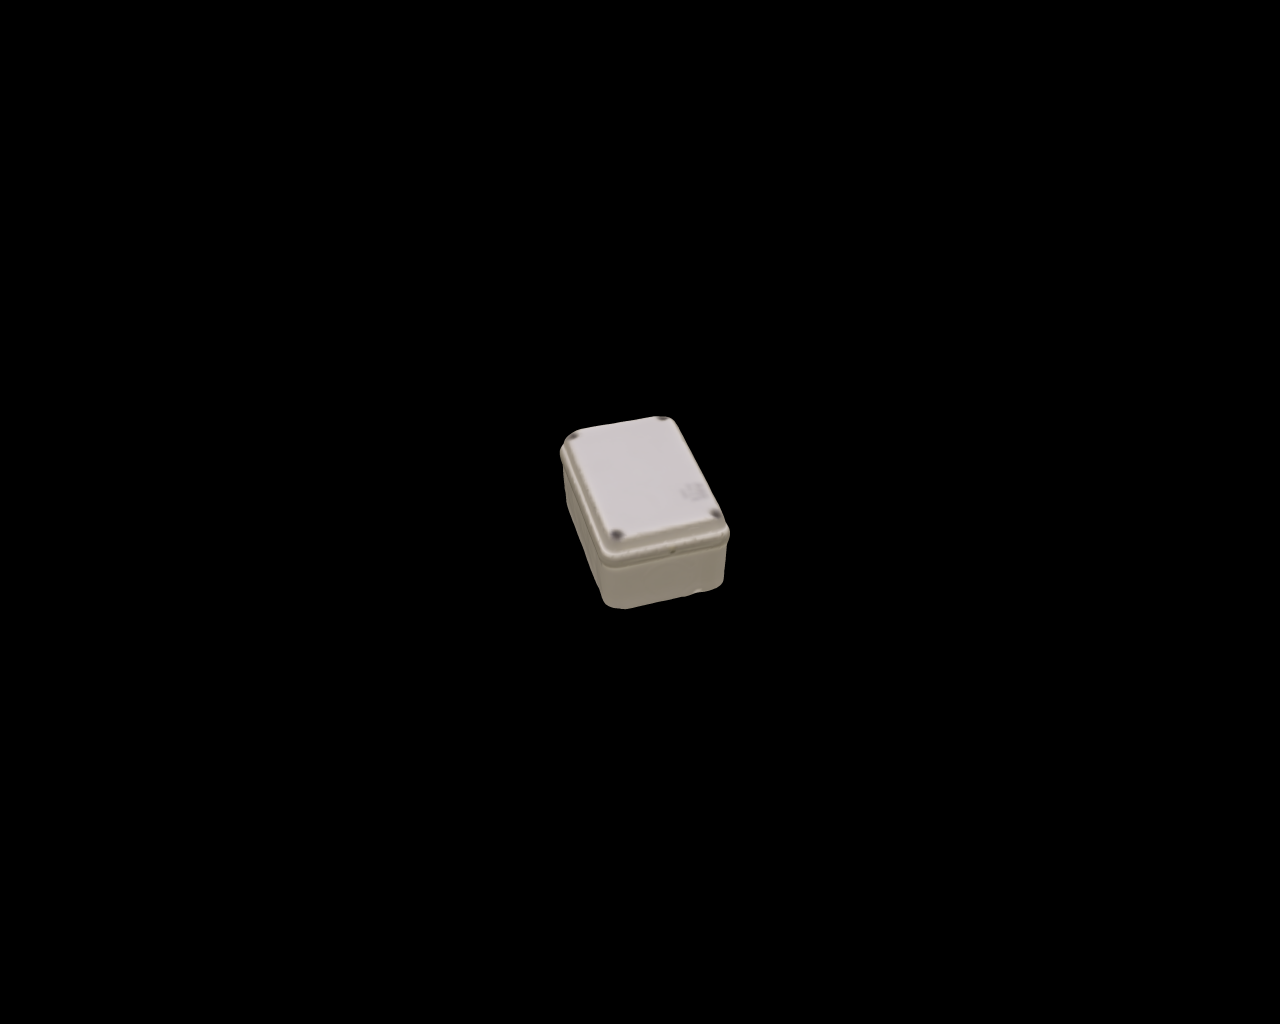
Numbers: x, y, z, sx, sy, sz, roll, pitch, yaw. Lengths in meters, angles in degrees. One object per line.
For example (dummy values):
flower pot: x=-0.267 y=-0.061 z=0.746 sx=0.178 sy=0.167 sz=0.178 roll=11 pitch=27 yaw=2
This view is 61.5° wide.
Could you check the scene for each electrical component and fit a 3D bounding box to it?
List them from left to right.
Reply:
electrical component: x=0.001 y=-0.003 z=0.650 sx=0.078 sy=0.057 sz=0.113 roll=-11 pitch=43 yaw=-12
